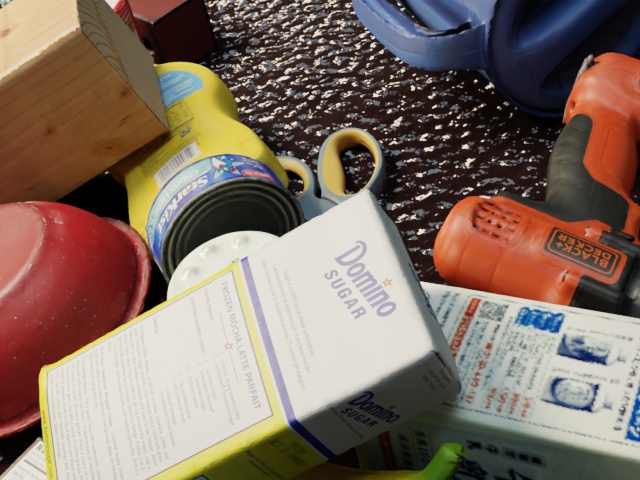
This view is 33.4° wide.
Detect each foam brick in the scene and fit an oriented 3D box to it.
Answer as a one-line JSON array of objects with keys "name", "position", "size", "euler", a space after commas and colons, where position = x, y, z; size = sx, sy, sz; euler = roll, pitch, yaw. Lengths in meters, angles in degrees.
[{"name": "foam brick", "position": [-0.127, -0.168, 0.826], "size": [0.078, 0.053, 0.051], "euler": [28, 57, 38]}]

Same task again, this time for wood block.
[{"name": "wood block", "position": [-0.209, -0.068, 0.667], "size": [0.206, 0.090, 0.091], "euler": [-31, 41, 10]}]

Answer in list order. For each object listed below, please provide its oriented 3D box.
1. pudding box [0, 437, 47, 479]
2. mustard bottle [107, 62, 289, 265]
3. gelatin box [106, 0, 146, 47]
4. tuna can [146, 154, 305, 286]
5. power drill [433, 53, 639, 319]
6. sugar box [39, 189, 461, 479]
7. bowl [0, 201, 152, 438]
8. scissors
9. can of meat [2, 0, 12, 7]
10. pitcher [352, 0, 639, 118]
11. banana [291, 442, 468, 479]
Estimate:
[{"name": "pudding box", "position": [-0.132, 0.155, 0.485], "size": [0.090, 0.039, 0.113], "euler": [20, 50, 33]}, {"name": "mustard bottle", "position": [-0.095, -0.065, 0.696], "size": [0.096, 0.058, 0.192], "euler": [-40, 42, 5]}, {"name": "gelatin box", "position": [-0.176, -0.142, 0.796], "size": [0.089, 0.073, 0.030], "euler": [1, 44, 18]}, {"name": "tuna can", "position": [-0.053, -0.005, 0.601], "size": [0.086, 0.086, 0.034], "euler": [-25, 41, -11]}, {"name": "power drill", "position": [0.171, -0.011, 0.547], "size": [0.184, 0.057, 0.187], "euler": [25, 47, 12]}, {"name": "sugar box", "position": [-0.035, 0.060, 0.457], "size": [0.176, 0.048, 0.093], "euler": [-26, 49, 9]}, {"name": "bowl", "position": [-0.177, 0.031, 0.595], "size": [0.162, 0.055, 0.162], "euler": [-18, 41, 17]}, {"name": "scissors", "position": [-0.004, 0.001, 0.633], "size": [0.096, 0.016, 0.201], "euler": [-5, 42, 14]}, {"name": "can of meat", "position": [-0.197, -0.192, 0.872], "size": [0.102, 0.057, 0.084], "euler": [-37, 43, -23]}, {"name": "pitcher", "position": [0.102, -0.188, 0.727], "size": [0.145, 0.149, 0.243], "euler": [-57, 38, 15]}, {"name": "banana", "position": [-0.018, 0.101, 0.493], "size": [0.198, 0.069, 0.037], "euler": [9, 10, 34]}]
